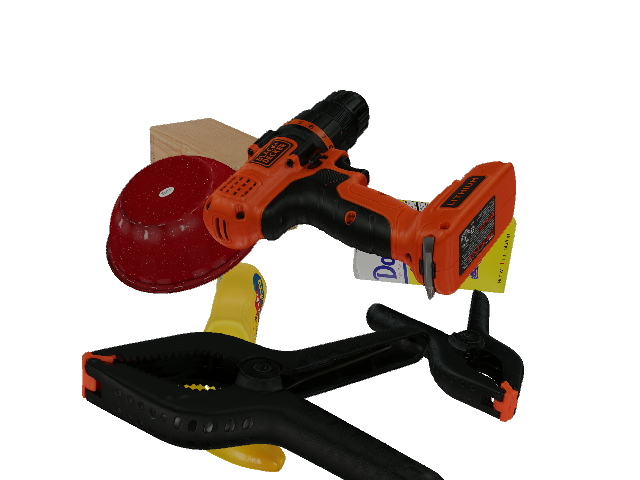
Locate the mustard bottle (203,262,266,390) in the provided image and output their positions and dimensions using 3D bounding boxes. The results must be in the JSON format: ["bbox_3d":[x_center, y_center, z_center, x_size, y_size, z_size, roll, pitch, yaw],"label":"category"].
[{"bbox_3d":[-0.093,0.079,1.174,0.058,0.096,0.191,2,28,1],"label":"mustard bottle"}]

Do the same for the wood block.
[{"bbox_3d":[-0.119,-0.078,1.284,0.090,0.090,0.206,-12,25,-33],"label":"wood block"}]

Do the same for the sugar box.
[{"bbox_3d":[0.129,0.005,1.228,0.176,0.093,0.048,4,23,-3],"label":"sugar box"}]

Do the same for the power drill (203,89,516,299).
[{"bbox_3d":[0.037,-0.039,0.752,0.188,0.057,0.184,16,44,29],"label":"power drill"}]

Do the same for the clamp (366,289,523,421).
[{"bbox_3d":[0.130,0.093,0.929,0.120,0.039,0.172,-17,37,-24],"label":"clamp"}]

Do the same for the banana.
[{"bbox_3d":[-0.093,0.123,0.844,0.069,0.037,0.198,-9,28,-22],"label":"banana"}]

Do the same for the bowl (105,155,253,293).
[{"bbox_3d":[-0.134,-0.029,0.994,0.162,0.162,0.055,0,-41,20],"label":"bowl"}]

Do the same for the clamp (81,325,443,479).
[{"bbox_3d":[-0.028,0.083,0.609,0.210,0.036,0.164,9,24,6],"label":"clamp"}]
